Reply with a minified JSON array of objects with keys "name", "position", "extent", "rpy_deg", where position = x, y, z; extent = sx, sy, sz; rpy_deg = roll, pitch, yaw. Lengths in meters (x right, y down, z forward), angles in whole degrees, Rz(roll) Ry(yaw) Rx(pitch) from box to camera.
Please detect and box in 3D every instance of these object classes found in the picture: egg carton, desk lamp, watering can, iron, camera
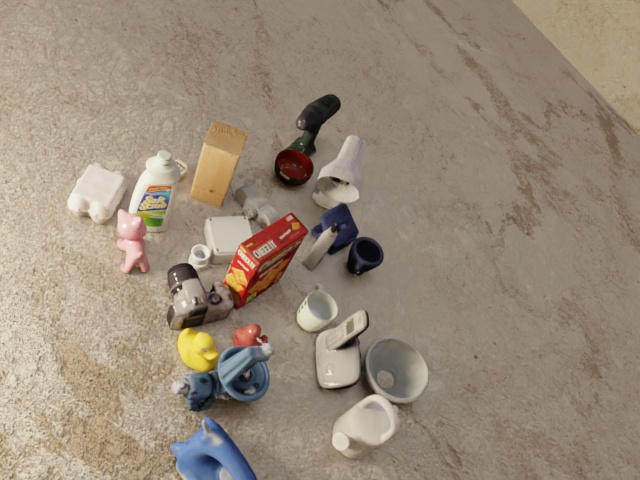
[{"name":"egg carton","position":[-0.523,-0.112,1.356],"extent":[0.107,0.069,0.150],"rpy_deg":[20,51,-10]},{"name":"desk lamp","position":[0.053,-0.174,1.569],"extent":[0.118,0.213,0.203],"rpy_deg":[24,51,-7]},{"name":"watering can","position":[0.102,0.394,1.207],"extent":[0.101,0.194,0.173],"rpy_deg":[40,50,6]},{"name":"iron","position":[-0.161,0.451,1.082],"extent":[0.258,0.141,0.119],"rpy_deg":[46,51,11]},{"name":"camera","position":[-0.279,0.115,1.289],"extent":[0.143,0.100,0.136],"rpy_deg":[-10,62,-30]}]

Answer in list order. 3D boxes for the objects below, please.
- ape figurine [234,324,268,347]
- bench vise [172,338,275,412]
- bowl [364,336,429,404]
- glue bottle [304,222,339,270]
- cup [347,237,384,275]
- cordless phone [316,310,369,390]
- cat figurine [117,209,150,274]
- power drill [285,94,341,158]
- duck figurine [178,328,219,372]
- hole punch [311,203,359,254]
[{"name":"ape figurine","position":[-0.153,0.219,1.279],"extent":[0.078,0.092,0.076],"rpy_deg":[33,50,0]},{"name":"bench vise","position":[-0.178,0.278,1.144],"extent":[0.208,0.219,0.121],"rpy_deg":[-24,70,-35]},{"name":"bowl","position":[0.171,0.319,1.369],"extent":[0.168,0.074,0.167],"rpy_deg":[12,53,-17]},{"name":"glue bottle","position":[0.013,0.005,1.452],"extent":[0.037,0.173,0.078],"rpy_deg":[36,50,3]},{"name":"cup","position":[0.104,0.060,1.506],"extent":[0.091,0.095,0.118],"rpy_deg":[34,50,1]},{"name":"cordless phone","position":[0.061,0.249,1.296],"extent":[0.094,0.185,0.147],"rpy_deg":[7,55,-20]},{"name":"cat figurine","position":[-0.420,-0.004,1.296],"extent":[0.067,0.117,0.127],"rpy_deg":[-8,61,-28]},{"name":"power drill","position":[-0.027,-0.317,1.635],"extent":[0.075,0.208,0.230],"rpy_deg":[36,50,3]},{"name":"duck figurine","position":[-0.257,0.226,1.231],"extent":[0.104,0.086,0.078],"rpy_deg":[46,51,11]},{"name":"hole punch","position":[0.050,-0.032,1.548],"extent":[0.109,0.091,0.101],"rpy_deg":[-31,74,-37]}]
